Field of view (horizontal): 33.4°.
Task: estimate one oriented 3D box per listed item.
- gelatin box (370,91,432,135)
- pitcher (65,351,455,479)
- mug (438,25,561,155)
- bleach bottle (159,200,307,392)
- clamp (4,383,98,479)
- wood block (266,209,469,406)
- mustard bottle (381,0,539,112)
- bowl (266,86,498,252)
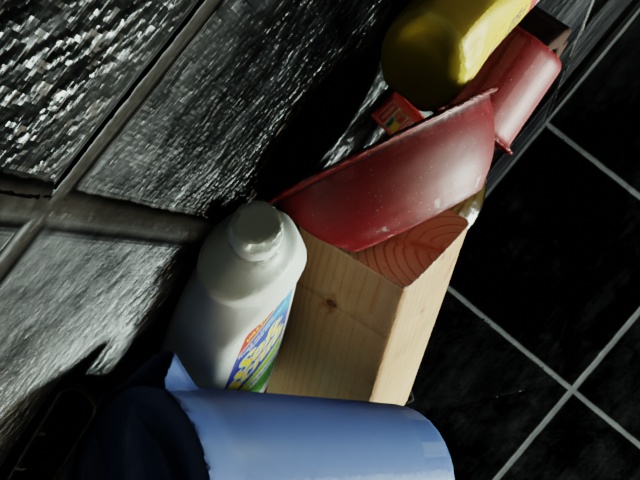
[{"bbox_3d":[0.079,-0.076,0.805,0.030,0.073,0.089,-43,174,13],"label":"gelatin box"},{"bbox_3d":[-0.027,0.168,0.669,0.242,0.145,0.149,9,123,-46],"label":"pitcher"},{"bbox_3d":[0.141,-0.123,0.850,0.081,0.093,0.117,-56,148,6],"label":"mug"},{"bbox_3d":[-0.062,0.055,0.689,0.102,0.068,0.251,-44,168,-28],"label":"bleach bottle"},{"bbox_3d":[-0.187,0.170,0.615,0.164,0.036,0.210,-53,177,-26],"label":"clamp"},{"bbox_3d":[0.029,0.061,0.797,0.090,0.091,0.206,-42,155,-40],"label":"wood block"},{"bbox_3d":[0.118,-0.167,0.664,0.191,0.058,0.096,-47,172,-22],"label":"mustard bottle"},{"bbox_3d":[0.049,-0.037,0.670,0.162,0.055,0.162,-27,-179,0],"label":"bowl"}]
